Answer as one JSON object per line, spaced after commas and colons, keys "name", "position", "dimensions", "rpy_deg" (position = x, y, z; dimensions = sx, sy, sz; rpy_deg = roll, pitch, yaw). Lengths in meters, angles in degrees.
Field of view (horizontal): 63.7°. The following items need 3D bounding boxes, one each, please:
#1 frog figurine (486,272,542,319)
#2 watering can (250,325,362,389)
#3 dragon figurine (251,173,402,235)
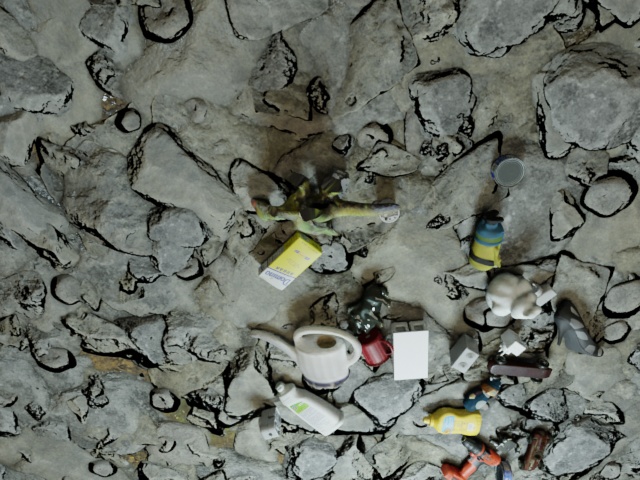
{"name": "frog figurine", "position": [0.556, 0.172, 1.489], "dimensions": [0.136, 0.121, 0.162], "rpy_deg": [-42, 20, 18]}
{"name": "watering can", "position": [-0.036, 0.354, 1.605], "dimensions": [0.347, 0.220, 0.106], "rpy_deg": [-2, 30, 16]}
{"name": "dragon figurine", "position": [0.004, -0.068, 1.357], "dimensions": [0.411, 0.124, 0.239], "rpy_deg": [10, -16, 9]}
